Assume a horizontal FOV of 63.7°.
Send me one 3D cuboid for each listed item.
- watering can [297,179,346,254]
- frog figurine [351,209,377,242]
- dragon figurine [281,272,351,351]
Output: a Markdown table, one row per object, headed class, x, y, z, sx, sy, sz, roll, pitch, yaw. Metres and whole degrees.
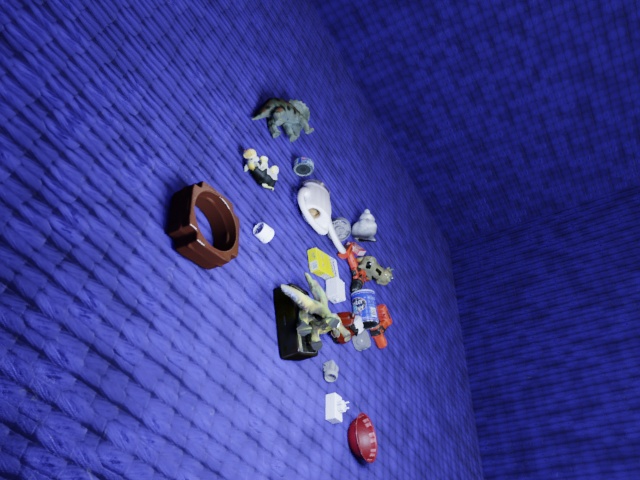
| class | x | y | z | sx | sy | sz | roll | pitch | yaw |
| --- | --- | --- | --- | --- | --- | --- | --- | --- | --- |
| watering can | 0.006 | -0.105 | 2.086 | 0.103 | 0.230 | 0.342 | -22 | -46 | 23 |
| frog figurine | 0.213 | -0.075 | 2.459 | 0.122 | 0.161 | 0.136 | 13 | -14 | -31 |
| dragon figurine | -0.023 | 0.201 | 1.640 | 0.122 | 0.403 | 0.248 | -30 | 34 | 6 |
